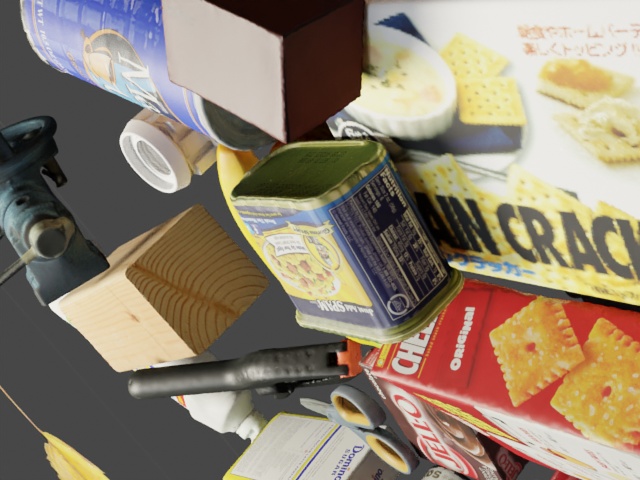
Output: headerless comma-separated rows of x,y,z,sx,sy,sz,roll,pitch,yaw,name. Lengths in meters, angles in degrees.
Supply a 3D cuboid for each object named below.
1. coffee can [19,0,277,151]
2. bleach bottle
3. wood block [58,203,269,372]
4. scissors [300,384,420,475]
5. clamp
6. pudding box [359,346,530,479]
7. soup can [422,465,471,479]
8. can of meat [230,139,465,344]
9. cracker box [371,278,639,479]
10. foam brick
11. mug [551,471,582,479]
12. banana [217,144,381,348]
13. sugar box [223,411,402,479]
-0.078,-0.119,0.579,0.140,0.102,0.103,26,149,31,coffee can
-0.156,0.111,1.064,0.251,0.068,0.103,38,153,5,bleach bottle
-0.142,0.048,0.922,0.091,0.090,0.206,50,153,-11,wood block
0.030,0.158,0.887,0.096,0.016,0.202,46,164,4,scissors
-0.032,0.109,0.872,0.210,0.036,0.164,-16,163,42,clamp
0.091,0.123,0.769,0.090,0.039,0.113,10,138,48,pudding box
0.089,0.245,0.876,0.068,0.102,0.068,33,151,20,soup can
0.010,-0.002,0.532,0.102,0.057,0.084,5,132,55,can of meat
0.159,0.087,0.536,0.214,0.072,0.164,12,164,46,cracker box
-0.025,-0.088,0.466,0.078,0.051,0.053,32,138,32,foam brick
0.191,0.170,0.652,0.117,0.081,0.093,25,148,33,mug
-0.013,0.006,0.742,0.197,0.037,0.070,48,148,-18,banana
-0.005,0.206,0.960,0.177,0.093,0.048,-2,130,55,sugar box
